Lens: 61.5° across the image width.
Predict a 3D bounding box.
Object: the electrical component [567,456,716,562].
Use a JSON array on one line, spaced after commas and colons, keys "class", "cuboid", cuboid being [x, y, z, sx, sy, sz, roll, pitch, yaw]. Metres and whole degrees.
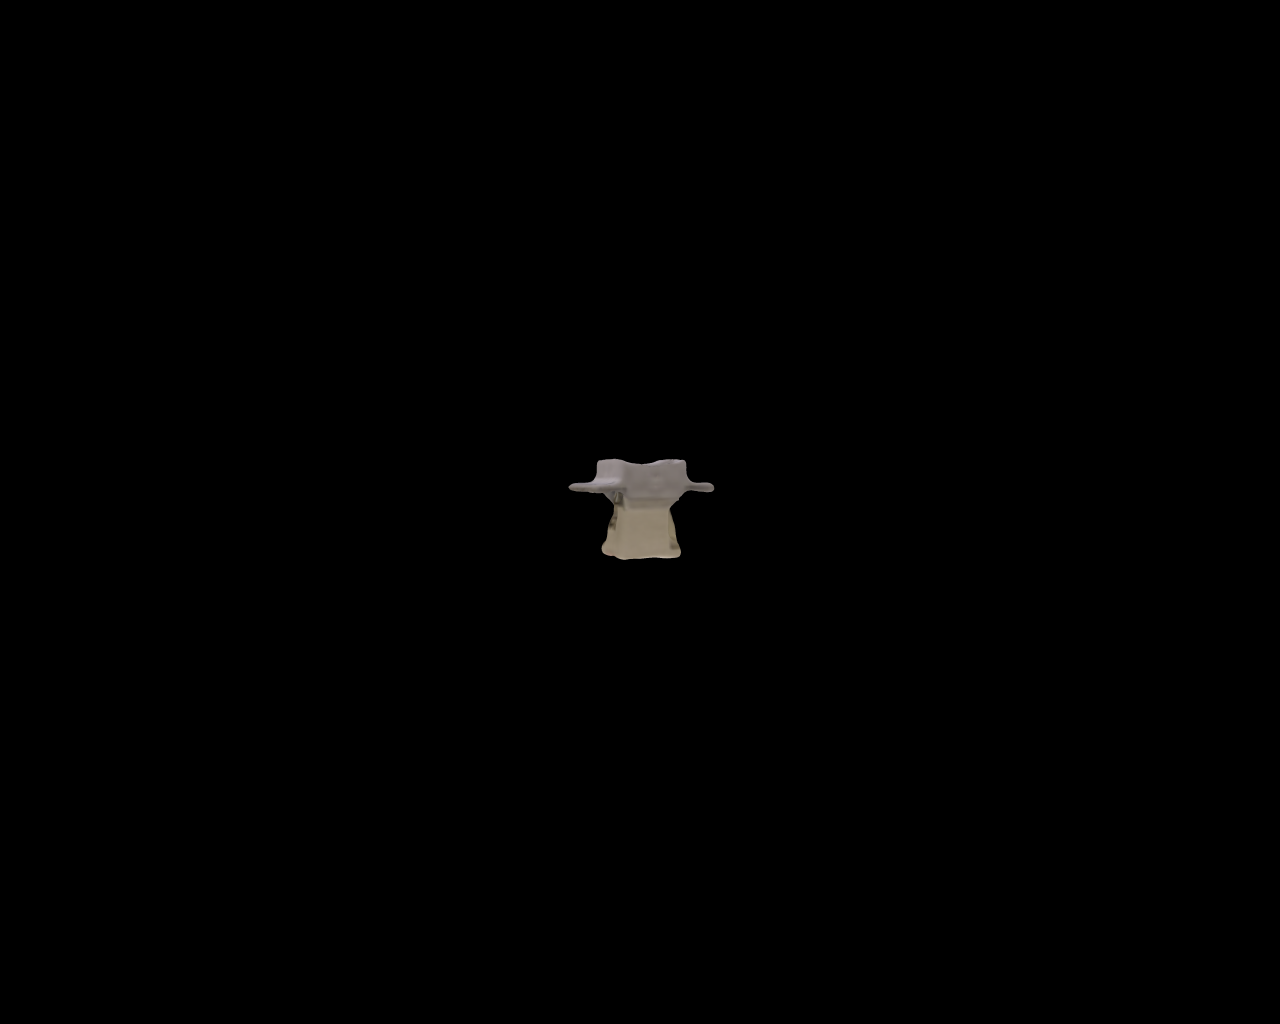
[{"class": "electrical component", "cuboid": [0.001, -0.003, 0.650, 0.081, 0.063, 0.042, -2, 4, -23]}]
